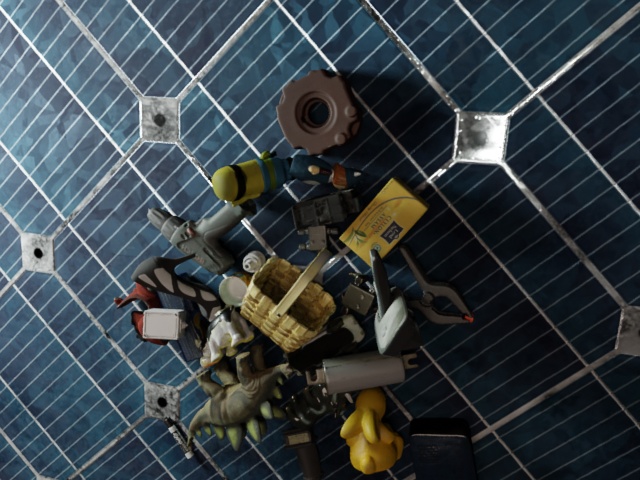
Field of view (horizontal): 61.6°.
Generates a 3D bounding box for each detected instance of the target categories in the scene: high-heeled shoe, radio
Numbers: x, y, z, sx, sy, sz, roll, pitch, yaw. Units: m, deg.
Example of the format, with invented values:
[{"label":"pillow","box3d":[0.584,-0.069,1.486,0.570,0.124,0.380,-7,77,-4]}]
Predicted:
[{"label":"high-heeled shoe","box3d":[-0.309,0.137,1.203,0.145,0.086,0.248,-26,116,-16]},{"label":"radio","box3d":[0.277,0.507,1.176,0.131,0.073,0.229,-9,100,16]}]

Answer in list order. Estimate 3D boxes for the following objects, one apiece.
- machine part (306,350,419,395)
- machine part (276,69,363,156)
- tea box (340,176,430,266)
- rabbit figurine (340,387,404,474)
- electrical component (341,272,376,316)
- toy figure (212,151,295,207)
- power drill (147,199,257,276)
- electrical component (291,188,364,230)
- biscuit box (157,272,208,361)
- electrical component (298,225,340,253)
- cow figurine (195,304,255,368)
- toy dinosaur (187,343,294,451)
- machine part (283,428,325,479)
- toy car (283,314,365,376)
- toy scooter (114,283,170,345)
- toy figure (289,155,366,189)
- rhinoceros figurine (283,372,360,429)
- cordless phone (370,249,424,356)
[{"label":"machine part","box3d":[0.092,0.280,1.149,0.243,0.079,0.079,-9,99,-5]},{"label":"machine part","box3d":[-0.003,-0.260,1.105,0.180,0.056,0.179,3,101,16]},{"label":"tea box","box3d":[0.133,-0.038,1.106,0.098,0.068,0.169,41,107,5]},{"label":"rabbit figurine","box3d":[0.104,0.407,1.175,0.122,0.162,0.173,0,83,27]},{"label":"electrical component","box3d":[0.083,0.118,1.161,0.078,0.045,0.102,21,105,14]},{"label":"toy figure","box3d":[-0.136,-0.133,1.116,0.180,0.089,0.082,-16,72,-15]},{"label":"power drill","box3d":[-0.257,-0.046,1.204,0.232,0.086,0.207,45,105,1]},{"label":"electrical component","box3d":[0.020,-0.066,1.107,0.134,0.115,0.058,-11,100,18]},{"label":"biscuit box","box3d":[-0.317,0.181,1.275,0.063,0.059,0.202,-18,96,19]},{"label":"electrical component","box3d":[-0.002,-0.004,1.173,0.094,0.021,0.063,-3,101,14]},{"label":"cow figurine","box3d":[-0.227,0.217,1.199,0.167,0.068,0.098,-40,73,32]},{"label":"toy dinosaur","box3d":[-0.200,0.376,1.235,0.471,0.105,0.198,-33,80,39]},{"label":"machine part","box3d":[-0.036,0.509,1.278,0.084,0.039,0.138,-20,93,9]},{"label":"toy car","box3d":[0.007,0.237,1.203,0.202,0.056,0.073,-34,98,20]},{"label":"toy scooter","box3d":[-0.427,0.172,1.295,0.135,0.075,0.183,-15,94,17]},{"label":"toy figure","box3d":[0.016,-0.137,1.106,0.154,0.064,0.057,13,127,-6]},{"label":"rhinoceros figurine","box3d":[0.005,0.364,1.218,0.190,0.073,0.112,-40,88,19]},{"label":"cordless phone","box3d":[0.134,0.117,1.051,0.089,0.147,0.184,-15,112,6]}]
